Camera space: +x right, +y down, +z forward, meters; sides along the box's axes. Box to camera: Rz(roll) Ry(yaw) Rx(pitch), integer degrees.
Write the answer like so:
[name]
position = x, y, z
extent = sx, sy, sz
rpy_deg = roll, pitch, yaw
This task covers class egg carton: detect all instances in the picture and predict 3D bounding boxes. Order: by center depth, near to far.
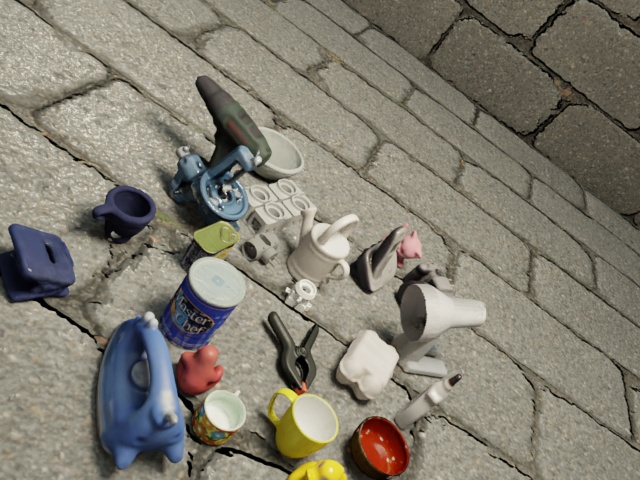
[egg carton]
position = 0.098, 0.256, 1.175
extent = 0.107, 0.069, 0.150
rpy_deg = 40, 35, 1

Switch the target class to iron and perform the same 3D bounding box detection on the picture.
[iron]
position = -0.260, 0.197, 0.858
extent = 0.119, 0.141, 0.258
rpy_deg = 7, 46, -37

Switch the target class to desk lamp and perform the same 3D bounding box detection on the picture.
[desk lamp]
position = 0.245, 0.193, 1.250
extent = 0.204, 0.213, 0.117
rpy_deg = 15, 42, -30

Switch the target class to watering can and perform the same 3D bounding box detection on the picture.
[watering can]
position = 0.010, 0.005, 1.263
extent = 0.173, 0.193, 0.101
rpy_deg = 40, 35, 2

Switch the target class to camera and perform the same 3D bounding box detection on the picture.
[camera]
position = 0.262, 0.120, 1.442
extent = 0.137, 0.100, 0.143
rpy_deg = 7, 46, -37

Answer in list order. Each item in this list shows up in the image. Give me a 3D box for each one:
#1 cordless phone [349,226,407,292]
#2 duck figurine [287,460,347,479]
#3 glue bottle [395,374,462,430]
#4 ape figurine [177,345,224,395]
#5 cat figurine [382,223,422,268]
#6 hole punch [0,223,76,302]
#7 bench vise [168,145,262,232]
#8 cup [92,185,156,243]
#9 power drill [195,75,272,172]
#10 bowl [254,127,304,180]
[cordless phone]
position = 0.168, 0.030, 1.384
extent = 0.094, 0.185, 0.148
rpy_deg = 46, 36, 10
[duck figurine]
position = 0.007, 0.390, 0.933
extent = 0.105, 0.086, 0.077
rpy_deg = 11, 44, -34
[glue bottle]
position = 0.221, 0.312, 1.133
extent = 0.037, 0.173, 0.078
rpy_deg = 49, 36, 14
[ape figurine]
position = -0.194, 0.208, 0.947
extent = 0.078, 0.092, 0.076
rpy_deg = 39, 35, 0
[cat figurine]
position = 0.225, 0.010, 1.514
extent = 0.067, 0.117, 0.127
rpy_deg = 23, 38, -21
[hole punch]
position = -0.446, 0.031, 0.916
extent = 0.101, 0.091, 0.108
rpy_deg = -5, 54, -44
[bench vise]
position = -0.220, -0.128, 1.181
extent = 0.207, 0.219, 0.121
rpy_deg = 36, 35, -5
[cup]
position = -0.371, -0.037, 1.054
extent = 0.118, 0.095, 0.091
rpy_deg = -17, 63, -50
[power drill]
position = -0.225, -0.223, 1.290
extent = 0.229, 0.208, 0.076
rpy_deg = 40, 35, 2
[bowl]
position = -0.130, -0.209, 1.475
extent = 0.168, 0.074, 0.167
rpy_deg = 24, 38, -20
